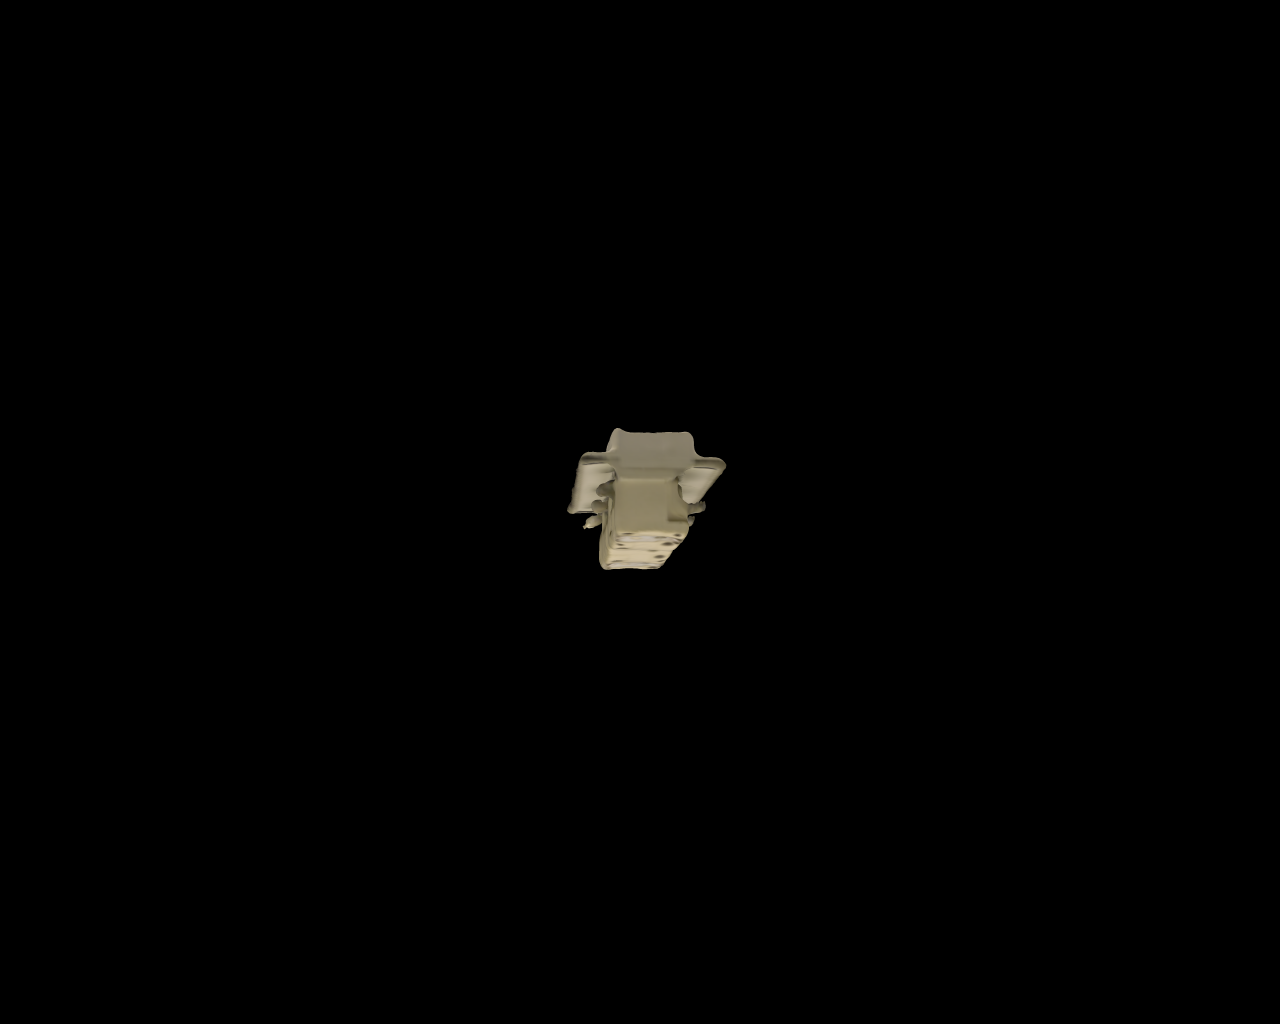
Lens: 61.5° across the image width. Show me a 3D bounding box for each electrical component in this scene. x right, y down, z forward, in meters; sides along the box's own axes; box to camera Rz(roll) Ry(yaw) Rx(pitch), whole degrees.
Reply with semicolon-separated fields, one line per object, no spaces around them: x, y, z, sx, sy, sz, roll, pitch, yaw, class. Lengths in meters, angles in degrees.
0.001;-0.003;0.650;0.079;0.063;0.121;2;-13;-7;electrical component
